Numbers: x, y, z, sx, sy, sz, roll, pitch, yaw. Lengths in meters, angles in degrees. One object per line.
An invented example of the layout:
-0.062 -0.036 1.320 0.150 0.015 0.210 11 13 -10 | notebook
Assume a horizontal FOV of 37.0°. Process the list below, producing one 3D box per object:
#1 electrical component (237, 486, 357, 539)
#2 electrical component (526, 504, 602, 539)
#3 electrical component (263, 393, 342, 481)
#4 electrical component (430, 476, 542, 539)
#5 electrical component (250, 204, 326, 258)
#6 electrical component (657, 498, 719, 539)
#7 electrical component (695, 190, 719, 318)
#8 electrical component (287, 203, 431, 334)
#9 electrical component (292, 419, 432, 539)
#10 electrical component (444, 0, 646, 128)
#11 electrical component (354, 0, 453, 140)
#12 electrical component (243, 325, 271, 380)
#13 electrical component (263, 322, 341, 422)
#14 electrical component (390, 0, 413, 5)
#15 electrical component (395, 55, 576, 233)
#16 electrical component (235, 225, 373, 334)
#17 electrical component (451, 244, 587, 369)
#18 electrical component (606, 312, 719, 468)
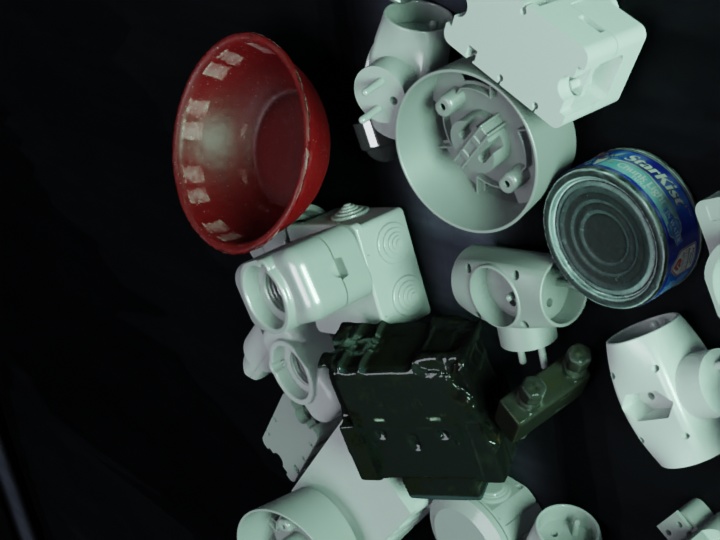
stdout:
-0.047 0.230 0.882 0.099 0.064 0.099 33 136 39 | electrical component
0.150 0.212 0.733 0.079 0.044 0.077 34 136 37 | electrical component
-0.040 0.133 0.931 0.050 0.056 0.089 51 145 19 | electrical component
0.094 0.190 0.789 0.080 0.051 0.080 32 135 39 | electrical component
-0.054 -0.027 0.845 0.047 0.055 0.055 6 116 48 | electrical component
0.202 0.182 0.631 0.078 0.057 0.058 51 145 19 | electrical component
0.235 0.040 0.487 0.105 0.060 0.186 -12 101 56 | electrical component
0.000 0.000 0.793 0.100 0.048 0.099 4 114 53 | electrical component
0.012 0.174 0.881 0.089 0.062 0.150 53 145 16 | electrical component
0.099 -0.125 0.568 0.089 0.056 0.050 45 142 26 | electrical component
0.022 -0.115 0.660 0.044 0.079 0.077 26 133 22 | electrical component
-0.080 0.067 0.952 0.043 0.043 0.081 56 146 13 | electrical component
-0.034 0.072 0.878 0.095 0.059 0.053 54 146 14 | electrical component
0.027 -0.193 0.632 0.043 0.043 0.081 56 146 12 | electrical component
0.073 -0.077 0.623 0.099 0.064 0.099 40 152 27 | electrical component
-0.044 0.009 0.758 0.095 0.059 0.053 -15 99 56 | electrical component
0.102 0.025 0.675 0.077 0.044 0.079 10 119 51 | electrical component
0.183 0.064 0.589 0.079 0.043 0.077 -22 94 57 | electrical component
